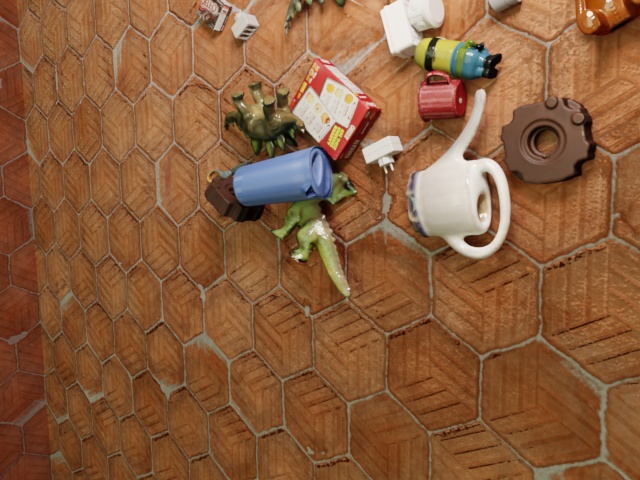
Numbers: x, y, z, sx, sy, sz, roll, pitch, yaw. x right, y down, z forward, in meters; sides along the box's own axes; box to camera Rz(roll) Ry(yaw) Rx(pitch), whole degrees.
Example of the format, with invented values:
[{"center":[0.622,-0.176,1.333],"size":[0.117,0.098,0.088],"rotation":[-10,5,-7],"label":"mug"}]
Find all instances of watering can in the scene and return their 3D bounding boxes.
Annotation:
[{"center":[0.290,-0.129,1.106],"size":[0.223,0.347,0.104],"rotation":[-7,2,40],"label":"watering can"}]

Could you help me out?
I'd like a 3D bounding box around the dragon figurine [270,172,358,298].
[{"center":[0.004,-0.068,1.360],"size":[0.415,0.239,0.122],"rotation":[44,23,26],"label":"dragon figurine"}]
